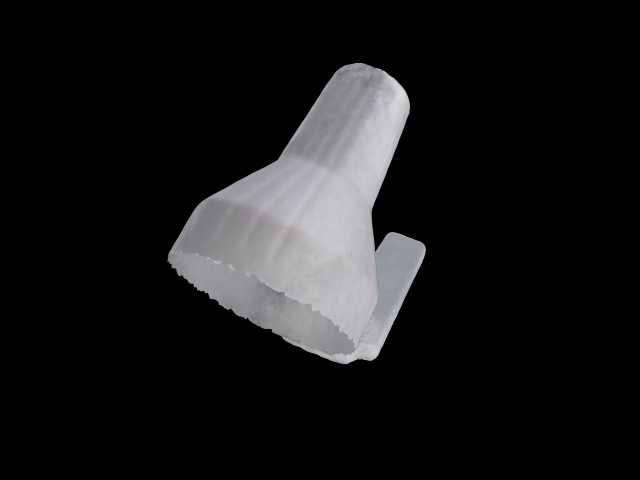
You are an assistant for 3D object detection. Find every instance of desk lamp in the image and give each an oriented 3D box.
[{"bbox_3d":[0.004,0.001,0.400,0.117,0.214,0.203,21,54,16],"label":"desk lamp"}]
